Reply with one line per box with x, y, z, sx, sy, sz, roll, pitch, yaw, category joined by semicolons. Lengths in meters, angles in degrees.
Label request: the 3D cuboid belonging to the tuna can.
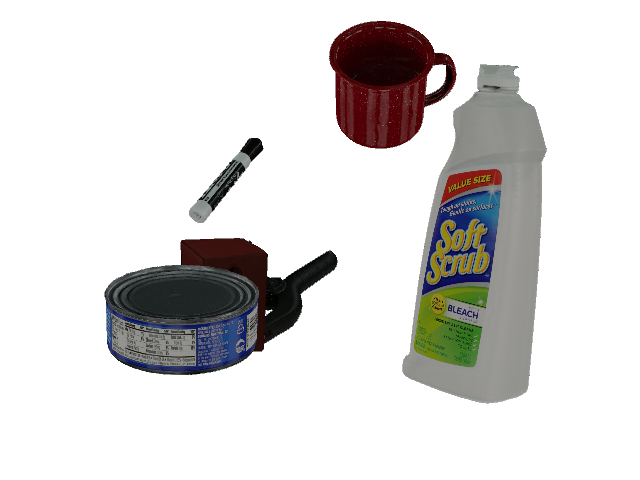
-0.077;0.044;0.600;0.086;0.034;0.086;2;18;-1;tuna can

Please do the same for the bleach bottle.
0.121;-0.009;0.822;0.067;0.251;0.103;-7;14;-41;bleach bottle

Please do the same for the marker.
-0.094;-0.064;1.092;0.020;0.020;0.121;0;43;41;marker

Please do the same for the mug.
0.066;-0.141;0.971;0.117;0.093;0.081;-12;-39;-8;mug

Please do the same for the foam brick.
-0.073;0.041;0.800;0.052;0.078;0.051;-4;15;-25;foam brick

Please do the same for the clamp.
-0.045;0.059;1.247;0.120;0.039;0.171;-3;39;9;clamp
